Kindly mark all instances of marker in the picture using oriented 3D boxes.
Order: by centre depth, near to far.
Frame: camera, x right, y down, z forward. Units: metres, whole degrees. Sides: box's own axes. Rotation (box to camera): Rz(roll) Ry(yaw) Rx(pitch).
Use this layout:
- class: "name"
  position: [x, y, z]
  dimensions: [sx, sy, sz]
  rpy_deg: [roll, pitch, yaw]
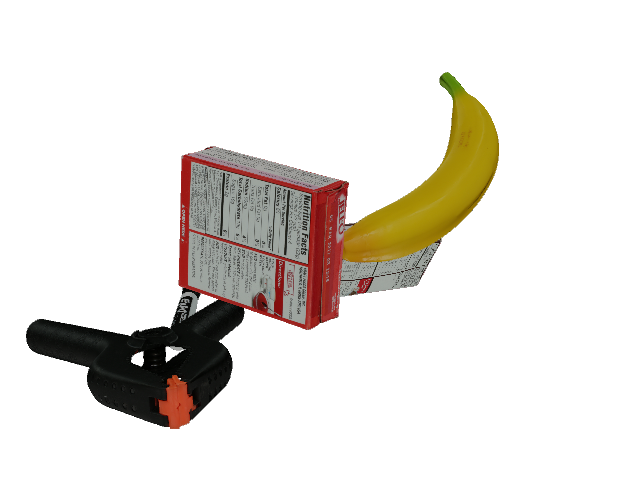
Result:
- class: "marker"
  position: [-0.126, 0.068, 1.000]
  dimensions: [0.020, 0.020, 0.121]
  rpy_deg: [0, 21, 0]

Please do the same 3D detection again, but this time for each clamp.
- class: "clamp"
  position: [-0.106, 0.077, 0.737]
  dimensions: [0.164, 0.036, 0.210]
  rpy_deg: [-10, 14, -22]

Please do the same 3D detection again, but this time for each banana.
- class: "banana"
  position: [0.080, -0.041, 0.741]
  dimensions: [0.070, 0.037, 0.197]
  rpy_deg: [22, 50, 14]

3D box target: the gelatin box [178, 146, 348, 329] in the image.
- class: "gelatin box"
  position: [-0.030, -0.003, 0.542]
  dimensions: [0.089, 0.073, 0.030]
  rpy_deg: [16, 23, 31]

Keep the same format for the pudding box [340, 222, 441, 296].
- class: "pudding box"
  position: [0.058, 0.016, 1.097]
  dimensions: [0.113, 0.039, 0.090]
  rpy_deg: [-8, -32, -19]
